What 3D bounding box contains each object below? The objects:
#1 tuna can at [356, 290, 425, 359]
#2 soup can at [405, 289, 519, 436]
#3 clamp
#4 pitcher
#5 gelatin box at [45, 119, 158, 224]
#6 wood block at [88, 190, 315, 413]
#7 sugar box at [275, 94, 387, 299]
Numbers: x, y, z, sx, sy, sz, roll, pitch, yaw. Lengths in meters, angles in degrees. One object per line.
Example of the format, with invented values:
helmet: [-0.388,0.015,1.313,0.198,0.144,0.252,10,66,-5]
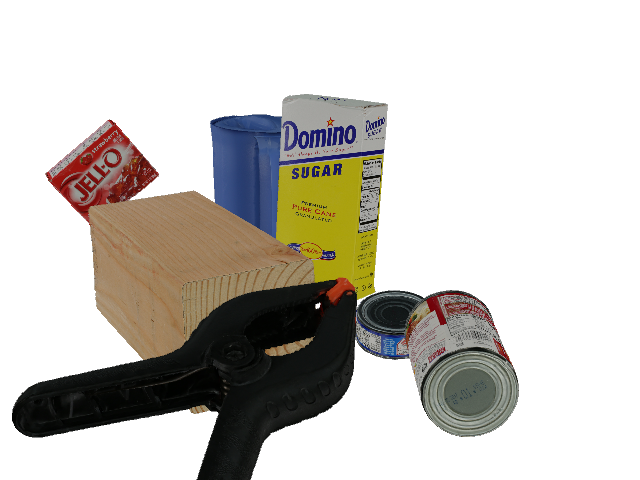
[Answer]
tuna can: [0.080,0.089,1.141,0.086,0.034,0.086,-1,30,0]
soup can: [0.099,0.085,0.756,0.068,0.068,0.102,0,20,-2]
clamp: [-0.036,0.071,0.477,0.171,0.039,0.120,-27,50,-31]
pitcher: [-0.062,-0.021,1.234,0.145,0.243,0.148,13,19,39]
gelatin box: [-0.223,-0.067,1.091,0.089,0.073,0.030,-42,29,-5]
wood block: [-0.089,0.035,0.754,0.090,0.090,0.206,-10,19,-26]
sugar box: [0.007,-0.040,0.966,0.093,0.176,0.048,11,18,34]
